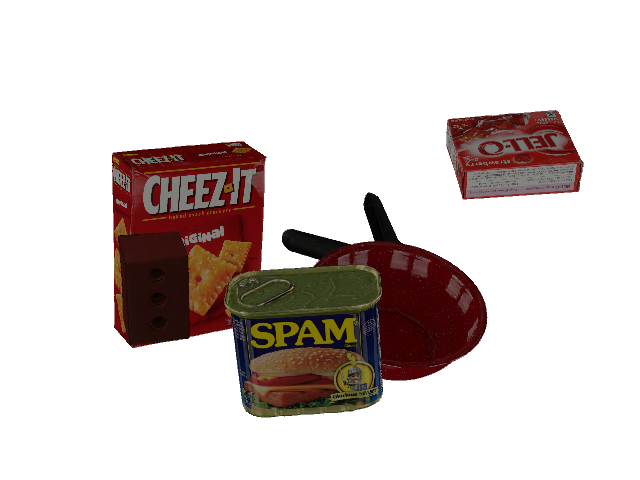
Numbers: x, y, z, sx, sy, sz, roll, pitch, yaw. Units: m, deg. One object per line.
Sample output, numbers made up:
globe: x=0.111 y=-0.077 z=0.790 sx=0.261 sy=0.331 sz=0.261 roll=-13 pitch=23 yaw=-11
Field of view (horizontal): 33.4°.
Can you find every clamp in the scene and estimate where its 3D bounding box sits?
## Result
clamp: x=0.068 y=0.026 z=1.235 sx=0.164 sy=0.036 sz=0.210 roll=-20 pitch=50 yaw=-38

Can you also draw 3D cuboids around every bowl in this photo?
bowl: x=0.063 y=0.071 z=0.943 sx=0.162 sy=0.055 sz=0.162 roll=5 pitch=39 yaw=-4

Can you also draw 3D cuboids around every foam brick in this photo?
foam brick: x=-0.138 y=0.039 z=0.884 sx=0.053 sy=0.078 sz=0.051 roll=-6 pitch=25 yaw=-14

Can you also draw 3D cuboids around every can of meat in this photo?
can of meat: x=-0.009 y=0.068 z=0.711 sx=0.102 sy=0.084 sz=0.057 roll=-4 pitch=26 yaw=2

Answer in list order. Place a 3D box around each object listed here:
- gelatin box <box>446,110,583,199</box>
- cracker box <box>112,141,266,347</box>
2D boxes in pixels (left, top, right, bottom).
gelatin box: x=0.144 y=-0.065 z=0.799 sx=0.089 sy=0.030 sz=0.073 roll=-5 pitch=38 yaw=-1
cracker box: x=-0.150 y=0.003 z=1.218 sx=0.163 sy=0.214 sz=0.072 roll=-8 pitch=24 yaw=-29
